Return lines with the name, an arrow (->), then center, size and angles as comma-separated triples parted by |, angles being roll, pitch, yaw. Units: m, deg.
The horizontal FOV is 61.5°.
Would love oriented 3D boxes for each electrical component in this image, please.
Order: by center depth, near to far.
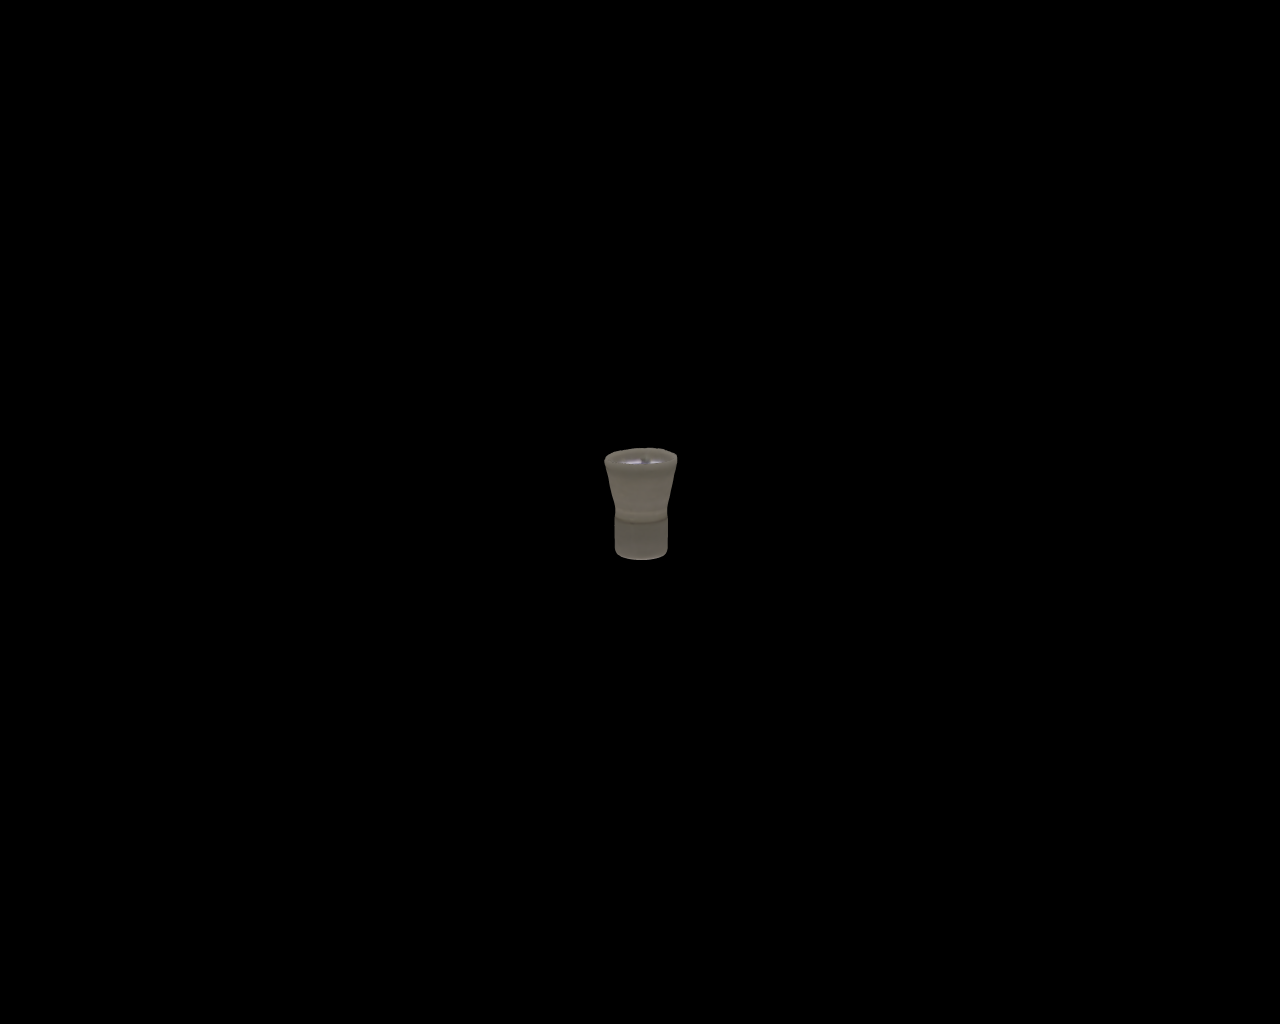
electrical component -> 0.001, -0.003, 0.650 | 0.044, 0.065, 0.044 | 0, 15, 0
